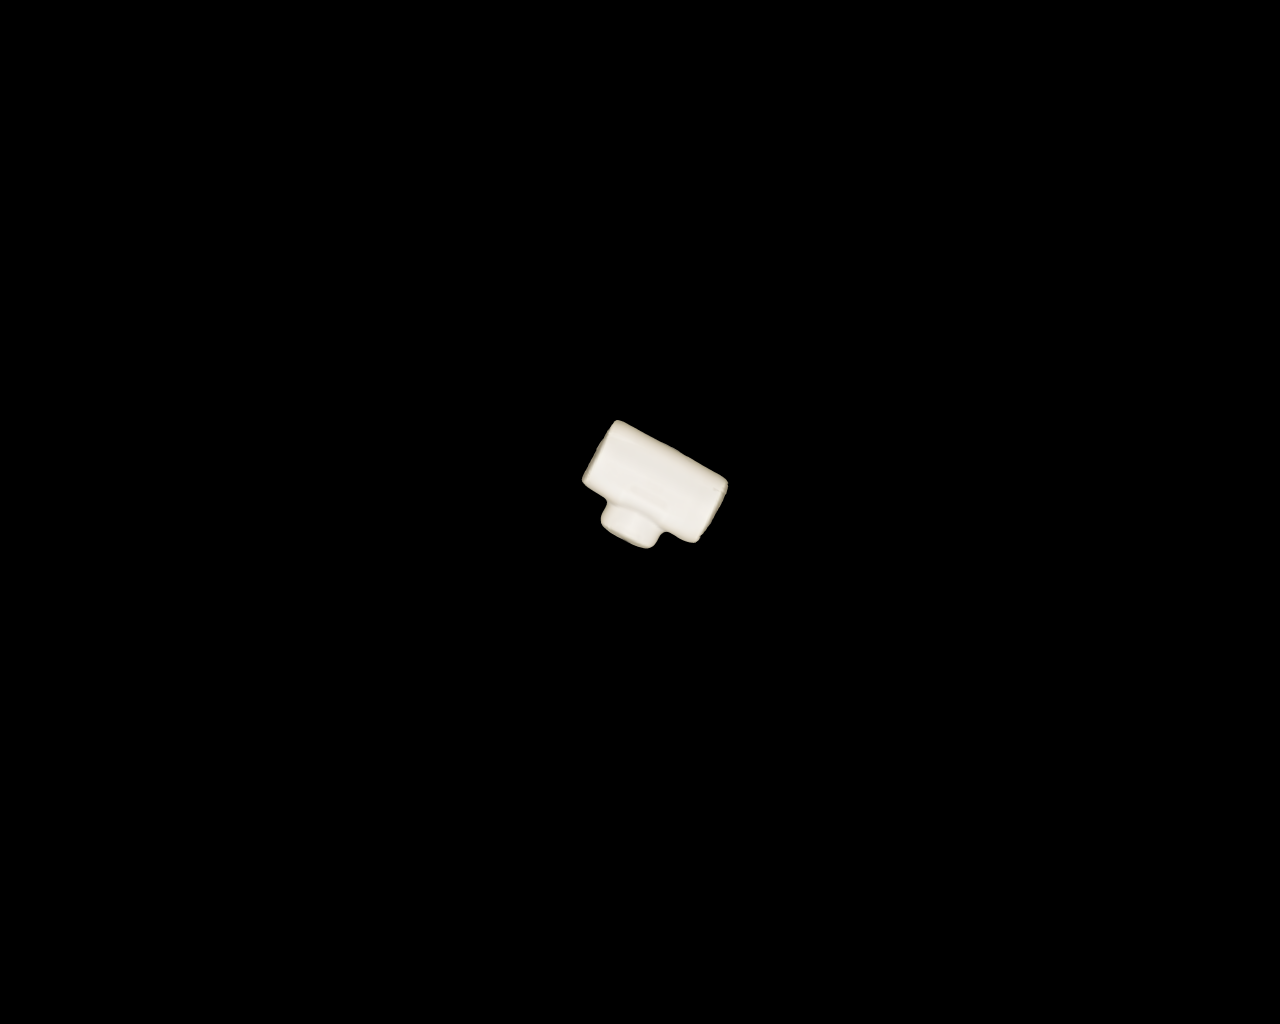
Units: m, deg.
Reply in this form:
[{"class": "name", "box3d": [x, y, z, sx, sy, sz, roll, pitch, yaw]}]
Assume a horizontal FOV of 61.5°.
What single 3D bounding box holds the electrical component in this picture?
[{"class": "electrical component", "box3d": [0.001, -0.003, 0.650, 0.077, 0.079, 0.043, 28, 7, -4]}]
